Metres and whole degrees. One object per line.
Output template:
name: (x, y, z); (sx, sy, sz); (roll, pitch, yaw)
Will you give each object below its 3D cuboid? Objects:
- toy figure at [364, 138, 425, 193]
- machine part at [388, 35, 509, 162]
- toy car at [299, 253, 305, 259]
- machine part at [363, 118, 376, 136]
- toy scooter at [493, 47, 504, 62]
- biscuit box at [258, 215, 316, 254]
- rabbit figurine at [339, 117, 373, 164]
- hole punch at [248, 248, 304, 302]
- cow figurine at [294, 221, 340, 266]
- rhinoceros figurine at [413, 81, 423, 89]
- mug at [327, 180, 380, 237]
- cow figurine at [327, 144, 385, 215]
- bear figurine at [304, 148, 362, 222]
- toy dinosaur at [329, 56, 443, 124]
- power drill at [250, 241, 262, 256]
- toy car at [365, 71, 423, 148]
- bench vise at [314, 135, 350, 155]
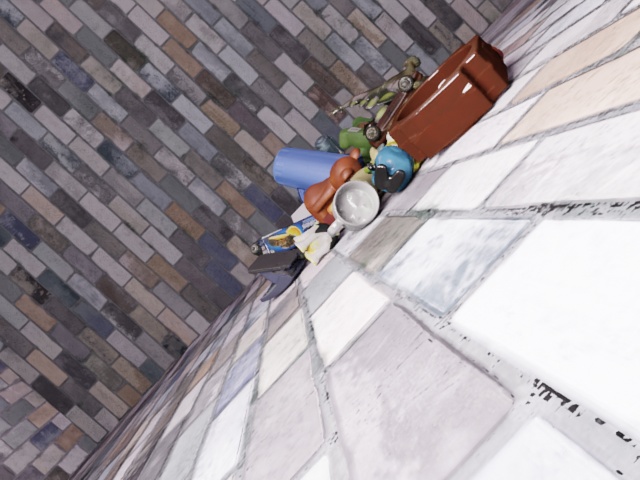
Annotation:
toy figure: (0.133, -0.135, 0.983); (0.089, 0.082, 0.180); (-43, 8, 32)
machine part: (0.222, -0.240, 0.924); (0.201, 0.087, 0.201); (-40, 14, 32)
toy car: (-0.085, 0.062, 1.447); (0.073, 0.056, 0.202); (-39, 7, 15)
machine part: (0.181, -0.278, 1.466); (0.084, 0.139, 0.039); (-49, -20, -7)
toy scooter: (0.291, -0.311, 1.078); (0.184, 0.075, 0.135); (-33, -12, 30)
biscuit box: (-0.056, -0.016, 1.394); (0.203, 0.059, 0.063); (-26, 0, -18)
rabbit figurine: (0.157, -0.267, 1.590); (0.159, 0.170, 0.121); (8, 43, 31)
hole punch: (-0.096, 0.083, 1.283); (0.116, 0.092, 0.142); (-11, 14, 18)
cow figurine: (-0.004, -0.005, 1.187); (0.098, 0.068, 0.167); (-41, 8, 2)
rhinoceros figurine: (0.263, -0.312, 1.212); (0.190, 0.112, 0.073); (-32, -38, -43)
mug: (0.056, -0.046, 0.987); (0.109, 0.081, 0.107); (-53, -6, -8)
cow figurine: (0.102, -0.120, 1.120); (0.127, 0.085, 0.195); (-51, -2, 38)
bear figurine: (0.053, -0.122, 1.303); (0.196, 0.132, 0.120); (-33, 28, 42)
toy dinosaur: (0.225, -0.391, 1.420); (0.472, 0.105, 0.198); (2, 46, 47)
power drill: (-0.072, -0.017, 1.546); (0.207, 0.086, 0.232); (-44, -20, 15)
toy car: (0.185, -0.305, 1.279); (0.089, 0.053, 0.202); (-1, -48, -56)
bench vise: (0.040, -0.190, 1.634); (0.129, 0.223, 0.240); (5, 55, 39)
